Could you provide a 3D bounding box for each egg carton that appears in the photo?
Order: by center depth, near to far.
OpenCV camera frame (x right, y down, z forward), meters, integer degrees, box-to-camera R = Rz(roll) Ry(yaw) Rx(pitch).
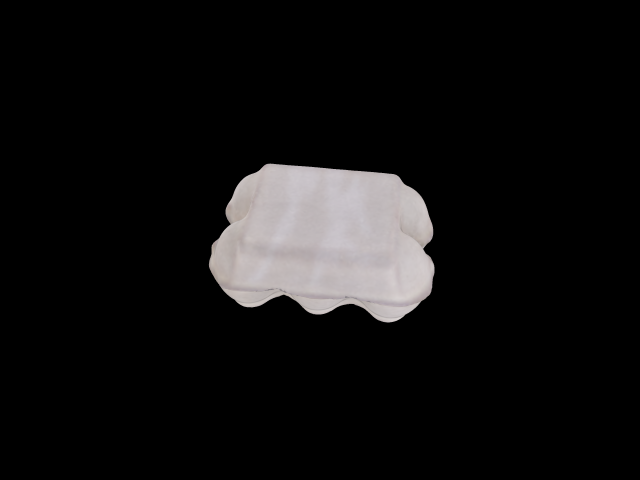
[{"bbox_3d":[0.004,0.001,0.400,0.150,0.069,0.107,5,46,4],"label":"egg carton"}]
